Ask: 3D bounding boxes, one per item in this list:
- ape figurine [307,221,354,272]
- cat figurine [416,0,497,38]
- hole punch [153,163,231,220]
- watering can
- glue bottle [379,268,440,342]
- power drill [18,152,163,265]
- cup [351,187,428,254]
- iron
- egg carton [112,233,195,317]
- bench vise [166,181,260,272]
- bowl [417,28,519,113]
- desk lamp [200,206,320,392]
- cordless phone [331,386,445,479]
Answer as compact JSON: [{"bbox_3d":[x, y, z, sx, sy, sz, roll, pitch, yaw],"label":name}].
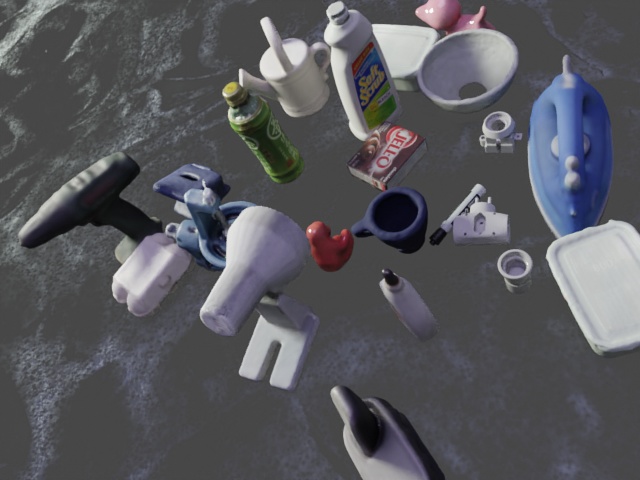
[{"bbox_3d":[0.008,0.003,0.907,0.077,0.092,0.076,5,64,26],"label":"ape figurine"},{"bbox_3d":[0.242,-0.399,1.025,0.127,0.118,0.067,18,70,31],"label":"cat figurine"},{"bbox_3d":[-0.242,-0.101,1.079,0.108,0.091,0.101,21,71,32],"label":"hole punch"},{"bbox_3d":[-0.067,-0.323,1.069,0.173,0.195,0.100,-42,54,-3],"label":"watering can"},{"bbox_3d":[0.111,0.078,0.768,0.037,0.174,0.078,-42,54,-4],"label":"glue bottle"},{"bbox_3d":[-0.390,-0.037,1.033,0.075,0.209,0.230,28,76,34],"label":"power drill"},{"bbox_3d":[0.113,-0.015,0.870,0.117,0.095,0.091,-20,55,12],"label":"cup"},{"bbox_3d":[0.351,-0.125,0.801,0.118,0.142,0.258,-3,60,22],"label":"iron"},{"bbox_3d":[-0.296,0.061,1.021,0.107,0.070,0.150,28,75,34],"label":"egg carton"},{"bbox_3d":[-0.175,-0.009,0.916,0.207,0.220,0.121,-12,57,17],"label":"bench vise"},{"bbox_3d":[0.254,-0.273,0.972,0.167,0.075,0.167,-11,58,18],"label":"bowl"},{"bbox_3d":[-0.079,0.086,0.822,0.117,0.214,0.203,8,65,27],"label":"desk lamp"},{"bbox_3d":[0.068,0.250,0.678,0.094,0.186,0.147,-39,54,-2],"label":"cordless phone"}]
